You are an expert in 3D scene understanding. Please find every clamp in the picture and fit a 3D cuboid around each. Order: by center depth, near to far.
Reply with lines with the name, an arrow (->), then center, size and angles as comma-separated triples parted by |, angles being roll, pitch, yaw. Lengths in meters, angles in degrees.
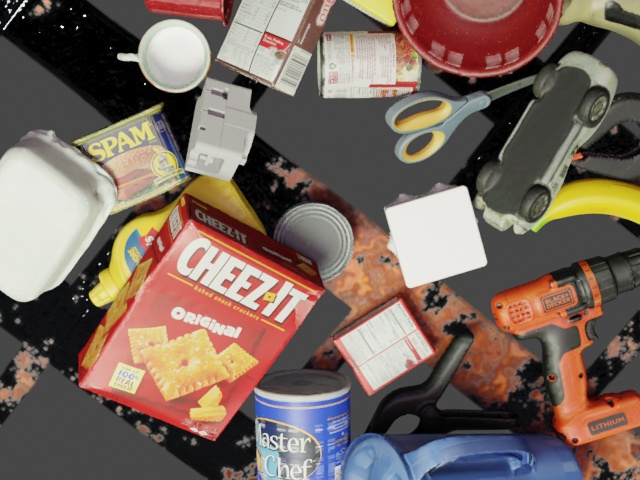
clamp -> 0.357, -0.129, 1.126 | 0.210, 0.036, 0.164 | -10, 106, 1
clamp -> 0.129, 0.192, 1.165 | 0.171, 0.039, 0.120 | -38, 94, 7

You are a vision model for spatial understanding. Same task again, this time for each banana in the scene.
banana -> 0.327, -0.029, 1.145 | 0.197, 0.037, 0.070 | 10, 121, -2

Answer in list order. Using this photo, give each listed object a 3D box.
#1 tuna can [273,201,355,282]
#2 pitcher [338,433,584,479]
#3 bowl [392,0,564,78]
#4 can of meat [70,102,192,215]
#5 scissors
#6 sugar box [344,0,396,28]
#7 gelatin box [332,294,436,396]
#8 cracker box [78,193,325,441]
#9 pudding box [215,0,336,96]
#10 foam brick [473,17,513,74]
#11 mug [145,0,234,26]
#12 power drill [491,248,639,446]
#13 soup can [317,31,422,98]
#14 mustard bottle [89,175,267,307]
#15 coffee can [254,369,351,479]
tuna can -> -0.007, 0.001, 1.132 | 0.086, 0.034, 0.086 | 0, 98, -3
pitcher -> 0.154, 0.252, 1.086 | 0.242, 0.149, 0.145 | 2, 93, -31
bowl -> 0.153, -0.239, 1.022 | 0.162, 0.055, 0.162 | 9, 128, 12
can of meat -> -0.192, -0.083, 1.100 | 0.102, 0.057, 0.084 | -23, 101, 1
scissors -> 0.157, -0.131, 1.124 | 0.201, 0.016, 0.096 | -11, 137, -22
sugar box -> 0.021, -0.301, 1.084 | 0.176, 0.048, 0.093 | 29, 96, -7
gelatin box -> 0.070, 0.113, 1.154 | 0.089, 0.030, 0.073 | -33, 97, 2
cracker box -> -0.121, 0.085, 1.081 | 0.164, 0.072, 0.214 | 28, 108, -24
pudding box -> -0.045, -0.214, 1.075 | 0.090, 0.039, 0.113 | 29, 96, 35
foam brick -> 0.177, -0.213, 1.100 | 0.051, 0.053, 0.078 | 10, 97, -4
mug -> -0.127, -0.275, 1.066 | 0.081, 0.093, 0.117 | 6, 67, 1
power drill -> 0.296, 0.114, 1.152 | 0.184, 0.057, 0.187 | -19, 96, 4
soup can -> 0.049, -0.180, 1.091 | 0.102, 0.068, 0.068 | -1, 98, -2
mustard bottle -> -0.157, 0.011, 1.114 | 0.191, 0.058, 0.096 | -33, 100, 3
coffee can -> -0.017, 0.217, 1.128 | 0.103, 0.103, 0.140 | -2, 98, -3
